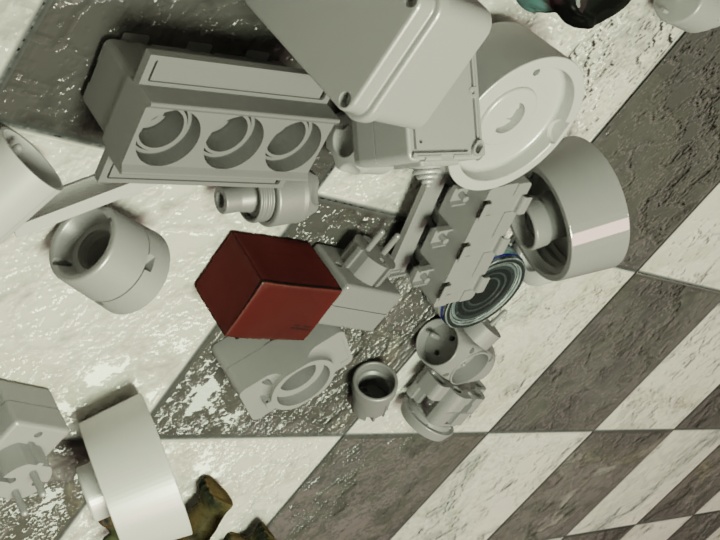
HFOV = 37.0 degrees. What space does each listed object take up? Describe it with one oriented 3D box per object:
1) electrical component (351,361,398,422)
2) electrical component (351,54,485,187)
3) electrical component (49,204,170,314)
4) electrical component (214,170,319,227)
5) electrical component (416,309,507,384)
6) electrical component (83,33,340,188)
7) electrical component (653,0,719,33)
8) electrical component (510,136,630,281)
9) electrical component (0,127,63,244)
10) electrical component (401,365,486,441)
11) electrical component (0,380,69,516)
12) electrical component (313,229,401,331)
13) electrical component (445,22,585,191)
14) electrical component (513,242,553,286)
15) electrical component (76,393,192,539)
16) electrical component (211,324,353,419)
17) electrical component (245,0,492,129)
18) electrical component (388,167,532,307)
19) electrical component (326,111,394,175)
[{"bbox_3d":[0.011,0.108,0.948,0.040,0.040,0.046,-23,152,-21],"label":"electrical component"},{"bbox_3d":[0.031,-0.097,0.648,0.062,0.061,0.096,-7,94,-40],"label":"electrical component"},{"bbox_3d":[-0.148,-0.008,0.630,0.055,0.055,0.047,-41,144,7],"label":"electrical component"},{"bbox_3d":[-0.060,-0.048,0.673,0.062,0.043,0.043,-12,140,-33],"label":"electrical component"},{"bbox_3d":[0.100,0.061,0.967,0.079,0.044,0.077,-45,147,13],"label":"electrical component"},{"bbox_3d":[-0.081,-0.086,0.583,0.121,0.063,0.078,-2,134,-43],"label":"electrical component"},{"bbox_3d":[0.247,-0.193,0.787,0.078,0.040,0.040,4,130,-47],"label":"electrical component"},{"bbox_3d":[0.151,-0.043,0.829,0.060,0.108,0.108,-19,144,-16],"label":"electrical component"},{"bbox_3d":[-0.199,-0.031,0.557,0.081,0.043,0.043,-40,148,5],"label":"electrical component"},{"bbox_3d":[0.075,0.123,1.012,0.078,0.058,0.057,11,122,-50],"label":"electrical component"},{"bbox_3d":[-0.225,0.123,0.700,0.065,0.076,0.047,-45,147,13],"label":"electrical component"},{"bbox_3d":[0.000,0.000,0.789,0.066,0.047,0.076,12,124,-51],"label":"electrical component"},{"bbox_3d":[0.087,-0.113,0.715,0.108,0.060,0.108,-25,146,-18],"label":"electrical component"},{"bbox_3d":[0.166,-0.012,0.940,0.062,0.048,0.048,-7,138,-49],"label":"electrical component"},{"bbox_3d":[-0.167,0.149,0.767,0.060,0.108,0.108,-20,145,-15],"label":"electrical component"},{"bbox_3d":[-0.056,0.067,0.812,0.089,0.055,0.050,-31,148,-10],"label":"electrical component"},{"bbox_3d":[0.001,-0.135,0.554,0.057,0.113,0.078,3,131,-50],"label":"electrical component"},{"bbox_3d":[0.075,-0.035,0.801,0.079,0.063,0.121,-11,140,-34],"label":"electrical component"},{"bbox_3d":[0.013,-0.083,0.698,0.062,0.043,0.043,-4,135,-43],"label":"electrical component"}]
